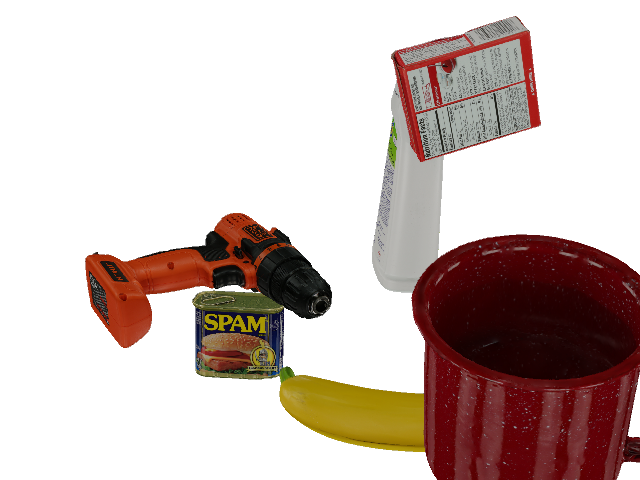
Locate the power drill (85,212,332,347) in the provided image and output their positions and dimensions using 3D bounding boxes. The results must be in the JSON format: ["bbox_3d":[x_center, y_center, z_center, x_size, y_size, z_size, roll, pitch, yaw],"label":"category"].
[{"bbox_3d":[-0.103,0.039,0.958,0.187,0.057,0.185,-13,26,-26],"label":"power drill"}]

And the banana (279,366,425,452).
[{"bbox_3d":[0.052,0.109,0.697,0.198,0.037,0.069,6,32,21],"label":"banana"}]

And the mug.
[{"bbox_3d":[0.094,0.058,0.421,0.117,0.081,0.093,7,36,14],"label":"mug"}]

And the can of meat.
[{"bbox_3d":[-0.089,0.105,1.176,0.102,0.084,0.057,3,14,5],"label":"can of meat"}]

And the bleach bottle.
[{"bbox_3d":[0.099,-0.077,1.130,0.068,0.251,0.102,0,26,-8],"label":"bleach bottle"}]

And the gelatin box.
[{"bbox_3d":[0.098,-0.101,0.712,0.089,0.073,0.030,-17,35,0],"label":"gelatin box"}]
